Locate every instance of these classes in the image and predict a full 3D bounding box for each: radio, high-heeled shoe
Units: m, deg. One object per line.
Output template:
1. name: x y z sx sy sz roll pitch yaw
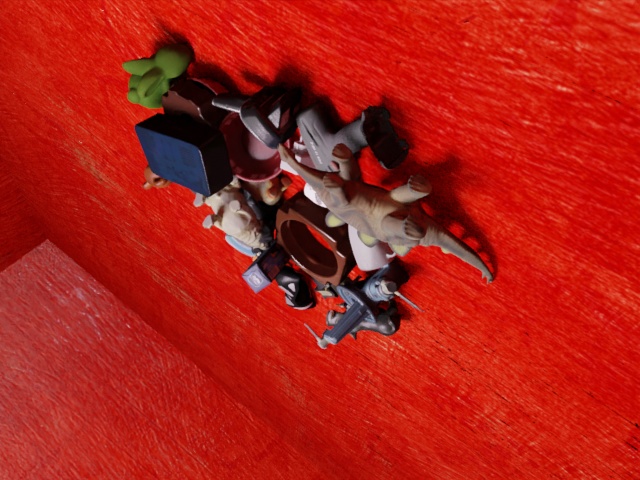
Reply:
1. radio: -0.293 -0.185 1.161 0.230 0.073 0.130 23 138 35
2. high-heeled shoe: -0.044 0.134 1.447 0.145 0.086 0.248 2 157 41

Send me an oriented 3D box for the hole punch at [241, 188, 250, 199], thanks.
1. hole punch: -0.232 -0.129 1.383 0.116 0.092 0.142 41 152 30

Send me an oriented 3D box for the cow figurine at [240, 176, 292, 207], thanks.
1. cow figurine: -0.172 -0.157 1.274 0.195 0.085 0.127 42 147 0

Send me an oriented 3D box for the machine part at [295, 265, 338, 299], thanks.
1. machine part: -0.009 0.103 1.435 0.138 0.039 0.084 50 158 -13

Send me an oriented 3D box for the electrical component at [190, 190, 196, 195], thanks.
1. electrical component: -0.327 -0.175 1.465 0.134 0.058 0.114 37 151 15

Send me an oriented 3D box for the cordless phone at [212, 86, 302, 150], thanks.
1. cordless phone: -0.135 -0.247 1.023 0.184 0.147 0.088 13 127 13

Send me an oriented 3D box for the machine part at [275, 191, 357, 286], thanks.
1. machine part: -0.003 -0.004 1.246 0.202 0.087 0.200 34 149 15

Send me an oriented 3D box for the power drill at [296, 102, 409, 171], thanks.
1. power drill: 0.064 -0.158 0.994 0.207 0.086 0.231 2 129 58

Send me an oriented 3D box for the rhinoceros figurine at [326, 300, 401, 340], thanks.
1. rhinoceros figurine: 0.107 0.196 1.314 0.191 0.112 0.073 2 134 29

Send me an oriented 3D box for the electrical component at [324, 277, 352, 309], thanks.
1. electrical component: 0.058 0.133 1.378 0.078 0.045 0.102 -8 122 56

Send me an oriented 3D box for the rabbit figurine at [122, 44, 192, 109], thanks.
1. rabbit figurine: -0.359 -0.376 1.189 0.170 0.159 0.121 -29 94 44

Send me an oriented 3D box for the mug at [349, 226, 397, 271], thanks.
1. mug: 0.109 0.000 1.122 0.110 0.081 0.107 -2 117 54

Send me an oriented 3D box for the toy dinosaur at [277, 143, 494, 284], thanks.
1. toy dinosaur: 0.128 -0.042 0.947 0.471 0.105 0.198 30 165 -2

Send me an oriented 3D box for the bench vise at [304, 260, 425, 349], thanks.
1. bench vise: 0.089 0.150 1.189 0.128 0.240 0.224 49 166 -15

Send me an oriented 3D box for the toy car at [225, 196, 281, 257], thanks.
1. toy car: -0.163 -0.048 1.362 0.109 0.161 0.103 31 -169 -5

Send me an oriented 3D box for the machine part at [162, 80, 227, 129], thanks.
1. machine part: -0.273 -0.261 1.180 0.180 0.056 0.179 31 147 24

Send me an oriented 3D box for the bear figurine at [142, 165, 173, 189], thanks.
1. bear figurine: -0.373 -0.219 1.328 0.120 0.196 0.131 1 128 54

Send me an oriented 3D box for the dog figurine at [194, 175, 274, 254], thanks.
1. dog figurine: -0.189 -0.069 1.254 0.121 0.172 0.190 -19 153 19

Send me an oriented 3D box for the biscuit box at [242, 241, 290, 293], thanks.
1. biscuit box: -0.118 0.049 1.332 0.063 0.203 0.059 -34 100 32
